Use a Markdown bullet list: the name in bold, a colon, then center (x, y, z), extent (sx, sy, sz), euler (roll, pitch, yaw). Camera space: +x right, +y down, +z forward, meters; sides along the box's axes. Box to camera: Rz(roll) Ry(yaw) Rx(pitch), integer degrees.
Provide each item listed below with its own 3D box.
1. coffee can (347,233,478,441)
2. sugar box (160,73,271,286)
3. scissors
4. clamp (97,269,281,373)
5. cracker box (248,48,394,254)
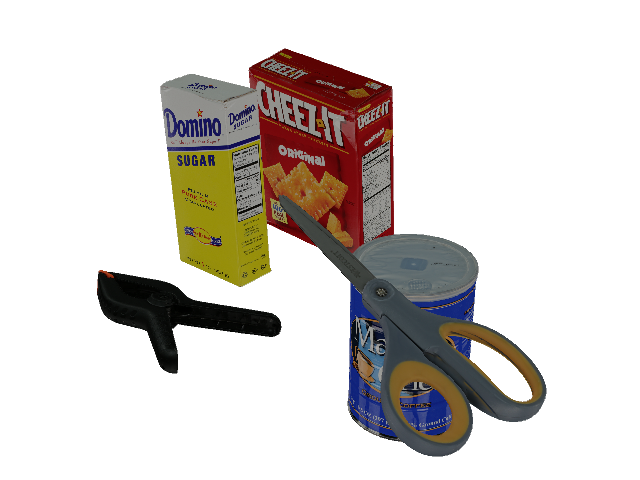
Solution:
- **coffee can**: center (0.074, 0.079, 0.881), extent (0.103, 0.140, 0.103), euler (0, 27, 0)
- **sugar box**: center (-0.094, -0.055, 0.961), extent (0.093, 0.176, 0.048), euler (19, 35, 42)
- **scissors**: center (0.028, 0.047, 0.592), extent (0.202, 0.016, 0.096), euler (31, 52, 22)
- **clamp**: center (-0.169, 0.079, 1.121), extent (0.210, 0.036, 0.164), euler (19, 21, 28)
- **cracker box**: center (0.001, -0.094, 1.232), extent (0.164, 0.214, 0.072), euler (26, 45, 34)
